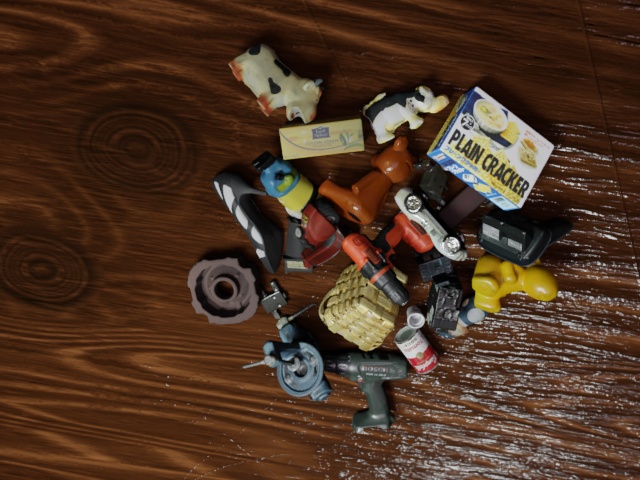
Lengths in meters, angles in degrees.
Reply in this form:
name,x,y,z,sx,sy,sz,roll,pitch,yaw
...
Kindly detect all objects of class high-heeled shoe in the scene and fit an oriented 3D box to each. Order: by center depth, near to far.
name,x,y,z,sx,sy,sz,roll,pitch,yaw
high-heeled shoe,-0.169,-0.035,1.218,0.145,0.086,0.248,11,123,24

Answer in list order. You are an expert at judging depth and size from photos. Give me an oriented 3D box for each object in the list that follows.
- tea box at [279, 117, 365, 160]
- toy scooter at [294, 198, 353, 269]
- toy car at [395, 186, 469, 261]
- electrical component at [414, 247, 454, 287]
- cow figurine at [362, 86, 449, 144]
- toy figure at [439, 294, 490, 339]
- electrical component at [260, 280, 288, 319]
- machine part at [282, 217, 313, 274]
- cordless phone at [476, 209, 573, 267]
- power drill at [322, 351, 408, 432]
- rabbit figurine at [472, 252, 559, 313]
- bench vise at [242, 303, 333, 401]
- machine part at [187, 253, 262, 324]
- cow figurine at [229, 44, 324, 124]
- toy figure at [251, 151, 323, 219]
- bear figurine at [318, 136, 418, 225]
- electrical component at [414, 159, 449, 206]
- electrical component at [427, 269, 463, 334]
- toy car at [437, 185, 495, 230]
name,x,y,z,sx,sy,sz,roll,pitch,yaw
tea box,0.006,-0.216,1.125,0.170,0.098,0.068,-5,108,6
toy scooter,-0.002,-0.004,1.170,0.135,0.075,0.183,-41,142,1
toy car,0.239,-0.034,1.142,0.056,0.073,0.202,-44,82,23
electrical component,0.256,0.059,1.200,0.075,0.119,0.047,-19,108,11
cow figurine,0.177,-0.276,1.115,0.167,0.068,0.098,-28,97,10
toy figure,0.343,0.184,1.275,0.154,0.058,0.064,-46,72,18
electrical component,-0.109,0.145,1.296,0.063,0.021,0.094,-26,106,11
machine part,-0.051,0.014,1.241,0.084,0.039,0.138,1,112,11
cordless phone,0.453,-0.027,1.180,0.184,0.147,0.088,-23,125,-29
power drill,0.106,0.370,1.344,0.232,0.086,0.207,-6,101,2
rabbit figurine,0.436,0.088,1.184,0.173,0.162,0.121,7,133,32
bench vise,-0.062,0.257,1.217,0.129,0.240,0.224,-28,64,18
machine part,-0.221,0.112,1.262,0.179,0.056,0.179,2,106,8
cow figurine,-0.078,-0.314,1.086,0.127,0.085,0.195,-41,84,2
toy figure,-0.065,-0.116,1.147,0.089,0.082,0.180,-26,128,19
bear figurine,0.111,-0.134,1.152,0.132,0.120,0.196,28,81,35
electrical component,0.239,-0.128,1.145,0.102,0.045,0.078,36,68,-41
electrical component,0.283,0.144,1.230,0.058,0.115,0.134,8,113,4
toy car,0.308,-0.070,1.187,0.089,0.053,0.202,46,106,4
